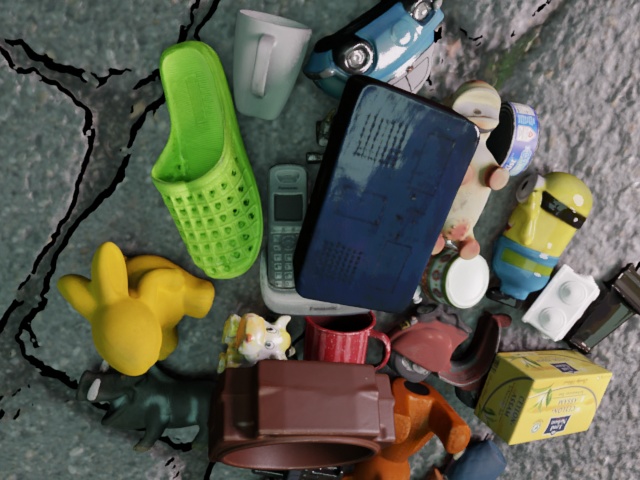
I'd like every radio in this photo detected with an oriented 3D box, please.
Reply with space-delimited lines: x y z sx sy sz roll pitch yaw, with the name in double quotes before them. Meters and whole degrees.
"radio" 0.062 -0.040 0.559 0.131 0.073 0.229 14 113 -11

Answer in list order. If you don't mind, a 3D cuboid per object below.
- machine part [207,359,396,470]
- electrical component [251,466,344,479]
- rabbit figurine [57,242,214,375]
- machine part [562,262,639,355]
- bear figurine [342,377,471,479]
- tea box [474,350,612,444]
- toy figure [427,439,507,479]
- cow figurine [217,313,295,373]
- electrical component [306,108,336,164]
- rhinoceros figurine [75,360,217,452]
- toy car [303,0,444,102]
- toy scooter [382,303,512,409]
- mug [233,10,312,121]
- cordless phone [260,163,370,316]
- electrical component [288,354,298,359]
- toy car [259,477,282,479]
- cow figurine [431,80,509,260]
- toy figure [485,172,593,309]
"machine part" -0.027 0.213 0.634 0.201 0.087 0.201 5 148 -16
"electrical component" -0.031 0.305 0.747 0.119 0.075 0.047 16 106 -6
"rabbit figurine" -0.208 0.077 0.613 0.122 0.173 0.162 -35 110 10
"machine part" 0.398 0.102 0.742 0.084 0.039 0.139 42 97 -20
"bear figurine" 0.101 0.290 0.723 0.120 0.132 0.195 16 102 -11
"tea box" 0.298 0.204 0.716 0.169 0.068 0.098 3 108 -32
"toy figure" 0.200 0.354 0.788 0.154 0.064 0.057 -40 143 12
"cow figurine" -0.069 0.128 0.648 0.098 0.167 0.068 10 72 -15
"electrical component" 0.038 -0.118 0.636 0.102 0.045 0.078 6 114 -8
"rhinoceros figurine" -0.218 0.210 0.702 0.190 0.073 0.112 9 107 -8
"toy car" 0.068 -0.199 0.597 0.162 0.109 0.102 -35 118 -3
"toy scooter" 0.181 0.138 0.715 0.184 0.075 0.135 27 101 -15
"mug" -0.058 -0.185 0.587 0.081 0.110 0.107 9 119 -10
"cordless phone" -0.001 -0.002 0.656 0.147 0.089 0.184 -1 102 -4
"electrical component" -0.058 0.199 0.739 0.094 0.021 0.063 -43 106 7
"toy car" -0.004 0.391 0.781 0.202 0.056 0.073 12 105 -9
"cow figurine" 0.162 -0.089 0.632 0.085 0.127 0.194 3 121 -12
"toy figure" 0.272 0.000 0.679 0.089 0.082 0.180 15 103 -5
